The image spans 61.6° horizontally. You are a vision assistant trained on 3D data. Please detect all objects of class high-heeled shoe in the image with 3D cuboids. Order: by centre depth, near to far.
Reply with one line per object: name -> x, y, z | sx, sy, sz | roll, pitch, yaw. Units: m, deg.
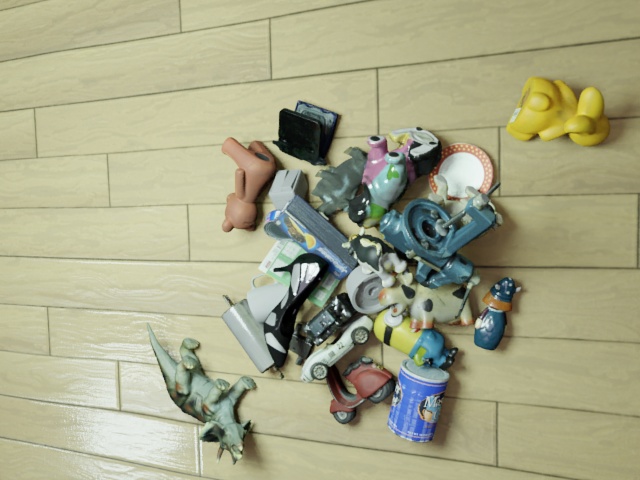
high-heeled shoe -> -0.042, 0.152, 1.157 | 0.145, 0.086, 0.248 | -3, 88, 31

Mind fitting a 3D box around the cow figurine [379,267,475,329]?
cow figurine -> 0.212, 0.116, 1.089 | 0.195, 0.085, 0.127 | 1, 78, -19

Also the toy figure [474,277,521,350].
toy figure -> 0.353, 0.145, 1.087 | 0.058, 0.064, 0.154 | 24, 102, 47

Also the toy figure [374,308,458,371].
toy figure -> 0.198, 0.213, 1.143 | 0.180, 0.082, 0.089 | 35, 105, 12

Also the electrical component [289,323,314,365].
electrical component -> -0.049, 0.248, 1.271 | 0.063, 0.021, 0.094 | 26, 104, 18

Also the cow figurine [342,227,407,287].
cow figurine -> 0.095, 0.022, 1.081 | 0.068, 0.167, 0.098 | -46, 121, -5

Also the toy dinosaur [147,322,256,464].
toy dinosaur -> -0.305, 0.381, 1.337 | 0.405, 0.131, 0.192 | 32, 104, 22

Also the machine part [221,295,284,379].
machine part -> -0.158, 0.228, 1.283 | 0.079, 0.079, 0.243 | -41, 81, 19

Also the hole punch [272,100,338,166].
hole punch -> -0.028, -0.242, 1.199 | 0.142, 0.092, 0.115 | 23, 132, 16

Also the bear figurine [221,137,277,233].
bear figurine -> -0.177, -0.120, 1.244 | 0.132, 0.120, 0.195 | 45, 122, 29

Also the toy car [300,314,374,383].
toy car -> 0.035, 0.238, 1.177 | 0.202, 0.073, 0.056 | -39, 89, -8

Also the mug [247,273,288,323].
mug -> -0.110, 0.128, 1.259 | 0.107, 0.081, 0.109 | -20, 82, 7

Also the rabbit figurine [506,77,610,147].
rabbit figurine -> 0.456, -0.230, 0.984 | 0.173, 0.162, 0.122 | 26, 91, -1

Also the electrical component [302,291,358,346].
electrical component -> 0.027, 0.170, 1.176 | 0.058, 0.134, 0.115 | 47, 106, 10

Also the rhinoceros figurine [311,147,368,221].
rhinoceros figurine -> 0.048, -0.120, 1.182 | 0.112, 0.073, 0.190 | 46, 107, 1

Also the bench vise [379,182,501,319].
bench vise -> 0.230, -0.001, 0.953 | 0.223, 0.129, 0.240 | 42, 142, -2

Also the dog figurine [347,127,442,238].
dog figurine -> 0.150, -0.111, 1.115 | 0.109, 0.191, 0.219 | 49, 145, 39

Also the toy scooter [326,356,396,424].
toy scooter -> 0.073, 0.319, 1.204 | 0.184, 0.075, 0.135 | -40, 79, 24

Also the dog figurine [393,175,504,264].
dog figurine -> 0.255, -0.012, 1.095 | 0.172, 0.121, 0.190 | 30, 131, 12

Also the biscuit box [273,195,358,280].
biscuit box -> -0.002, -0.004, 1.167 | 0.202, 0.063, 0.059 | 42, 138, -10
